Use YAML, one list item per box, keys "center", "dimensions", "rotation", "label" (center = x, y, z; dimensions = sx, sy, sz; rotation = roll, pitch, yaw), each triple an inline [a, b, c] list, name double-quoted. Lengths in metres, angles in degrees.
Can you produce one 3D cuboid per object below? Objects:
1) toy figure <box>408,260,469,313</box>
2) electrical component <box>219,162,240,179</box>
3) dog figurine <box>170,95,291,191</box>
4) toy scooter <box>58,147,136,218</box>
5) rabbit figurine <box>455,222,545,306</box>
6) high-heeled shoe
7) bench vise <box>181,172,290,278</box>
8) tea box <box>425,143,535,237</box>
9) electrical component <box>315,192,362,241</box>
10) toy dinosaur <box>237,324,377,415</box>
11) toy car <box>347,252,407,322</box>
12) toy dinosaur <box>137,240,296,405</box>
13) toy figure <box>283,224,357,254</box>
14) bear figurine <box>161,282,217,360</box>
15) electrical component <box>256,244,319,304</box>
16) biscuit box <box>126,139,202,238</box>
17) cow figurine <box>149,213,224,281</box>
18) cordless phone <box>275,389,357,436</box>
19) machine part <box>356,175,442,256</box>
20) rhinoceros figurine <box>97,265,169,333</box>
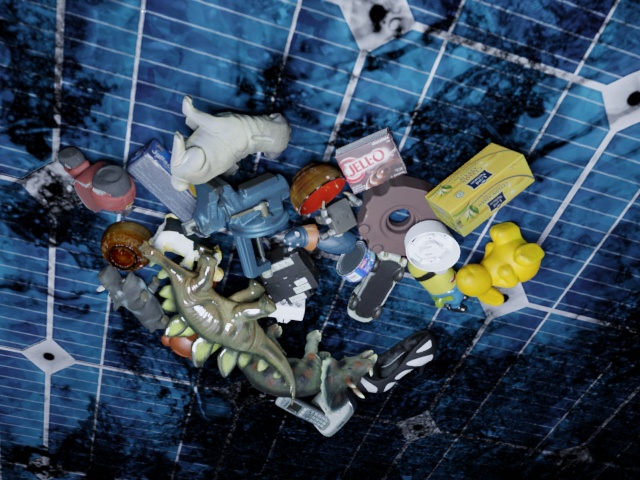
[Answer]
- center: [0.259, 0.088, 1.166]
  dimensions: [0.089, 0.082, 0.180]
  rotation: [-27, 123, 16]
  label: "toy figure"
- center: [-0.186, -0.149, 1.031]
  dimensions: [0.094, 0.021, 0.063]
  rotation: [-36, 118, 20]
  label: "electrical component"
- center: [-0.154, -0.153, 0.944]
  dimensions: [0.191, 0.121, 0.172]
  rotation: [13, 93, -8]
  label: "dog figurine"
- center: [-0.411, -0.092, 1.017]
  dimensions: [0.184, 0.075, 0.135]
  rotation: [27, 144, 24]
  label: "toy scooter"
- center: [0.354, 0.063, 1.119]
  dimensions: [0.173, 0.122, 0.162]
  rotation: [-26, 146, -15]
  label: "rabbit figurine"
- center: [0.160, 0.288, 1.303]
  dimensions: [0.249, 0.086, 0.145]
  rotation: [-6, 124, -4]
  label: "high-heeled shoe"
- center: [-0.145, -0.016, 1.029]
  dimensions: [0.129, 0.224, 0.240]
  rotation: [21, 134, 40]
  label: "bench vise"
- center: [0.295, -0.096, 0.999]
  dimensions: [0.169, 0.098, 0.068]
  rotation: [-39, 119, -2]
  label: "tea box"
- center: [0.037, -0.051, 1.059]
  dimensions: [0.102, 0.045, 0.078]
  rotation: [-23, 97, -24]
  label: "electrical component"
- center: [-0.077, 0.302, 1.243]
  dimensions: [0.405, 0.192, 0.131]
  rotation: [3, 123, -4]
  label: "toy dinosaur"
- center: [0.124, 0.101, 1.189]
  dimensions: [0.073, 0.056, 0.201]
  rotation: [21, 121, -7]
  label: "toy car"
- center: [-0.187, 0.167, 1.093]
  dimensions: [0.471, 0.105, 0.198]
  rotation: [41, 93, -17]
  label: "toy dinosaur"
- center: [-0.003, -0.001, 1.102]
  dimensions: [0.154, 0.058, 0.064]
  rotation: [8, 112, -20]
  label: "toy figure"
- center: [-0.270, 0.190, 1.225]
  dimensions: [0.120, 0.132, 0.196]
  rotation: [34, 139, -10]
  label: "bear figurine"
- center: [-0.068, 0.076, 1.168]
  dimensions: [0.115, 0.058, 0.134]
  rotation: [-19, 123, 15]
  label: "electrical component"
- center: [-0.276, -0.098, 1.043]
  dimensions: [0.063, 0.059, 0.202]
  rotation: [-31, 120, 21]
  label: "biscuit box"
- center: [-0.261, 0.015, 1.117]
  dimensions: [0.167, 0.068, 0.098]
  rotation: [31, 94, -21]
  label: "cow figurine"
- center: [-0.011, 0.414, 1.389]
  dimensions: [0.184, 0.089, 0.146]
  rotation: [28, 120, -13]
  label: "cordless phone"
- center: [0.161, -0.046, 1.086]
  dimensions: [0.179, 0.056, 0.179]
  rotation: [-1, 124, -1]
  label: "machine part"
- center: [-0.409, 0.126, 1.195]
  dimensions: [0.112, 0.073, 0.190]
  rotation: [-20, 125, 25]
  label: "rhinoceros figurine"
